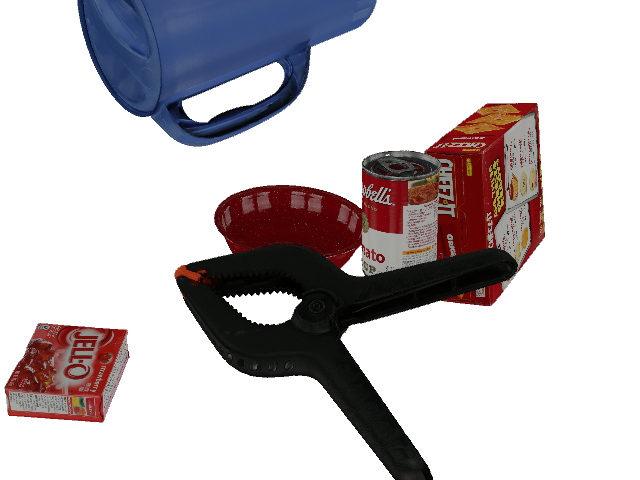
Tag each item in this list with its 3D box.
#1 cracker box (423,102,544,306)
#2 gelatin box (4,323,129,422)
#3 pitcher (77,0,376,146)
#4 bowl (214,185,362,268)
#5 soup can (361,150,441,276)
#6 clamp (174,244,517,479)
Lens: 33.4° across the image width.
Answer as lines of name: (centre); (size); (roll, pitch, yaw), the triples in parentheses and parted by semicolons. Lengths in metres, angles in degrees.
cracker box: (0.180, -0.046, 1.150); (0.072, 0.164, 0.213); (3, 21, 27)
gelatin box: (-0.192, 0.100, 0.820); (0.073, 0.030, 0.089); (4, 30, 3)
pitcher: (-0.068, -0.192, 0.906); (0.242, 0.149, 0.145); (-24, 44, -30)
bowl: (-0.031, 0.001, 1.110); (0.162, 0.055, 0.162); (4, 29, -2)
soup can: (0.070, -0.020, 0.930); (0.068, 0.102, 0.068); (-1, 24, 0)
clamp: (0.009, 0.044, 0.661); (0.210, 0.164, 0.036); (21, -32, 25)
